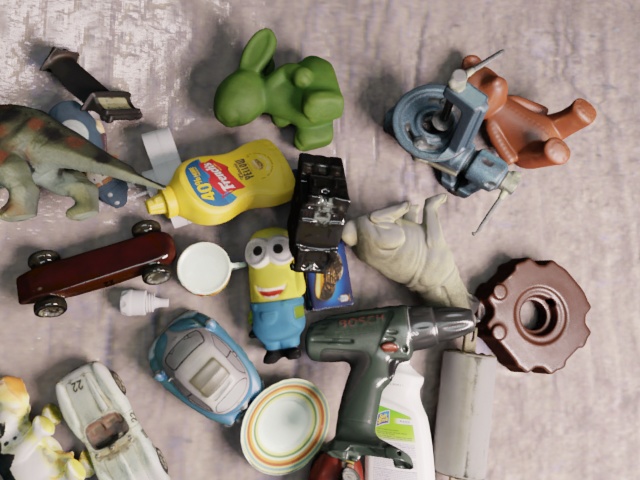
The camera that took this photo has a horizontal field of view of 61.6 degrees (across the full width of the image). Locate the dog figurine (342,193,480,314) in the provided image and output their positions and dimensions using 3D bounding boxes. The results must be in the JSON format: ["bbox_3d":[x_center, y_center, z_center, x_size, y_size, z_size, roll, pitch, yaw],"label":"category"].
[{"bbox_3d":[0.125,0.047,0.753,0.172,0.121,0.190,-14,86,-11],"label":"dog figurine"}]

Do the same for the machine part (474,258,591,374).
[{"bbox_3d":[0.322,0.113,0.812,0.179,0.056,0.179,2,82,-12],"label":"machine part"}]

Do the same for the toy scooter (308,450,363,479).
[{"bbox_3d":[0.011,0.358,0.682,0.075,0.135,0.184,22,78,-5],"label":"toy scooter"}]

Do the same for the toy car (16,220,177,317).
[{"bbox_3d":[-0.290,0.039,0.709,0.202,0.053,0.089,-19,64,-11],"label":"toy car"}]

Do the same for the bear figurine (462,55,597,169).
[{"bbox_3d":[0.290,-0.201,0.816,0.196,0.132,0.120,43,75,-9],"label":"bear figurine"}]

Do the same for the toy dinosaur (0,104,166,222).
[{"bbox_3d":[-0.404,-0.103,0.660,0.405,0.131,0.192,-12,89,-6],"label":"toy dinosaur"}]

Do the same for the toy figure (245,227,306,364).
[{"bbox_3d":[-0.063,0.073,0.737,0.082,0.089,0.180,-8,92,-20],"label":"toy figure"}]

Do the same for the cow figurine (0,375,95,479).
[{"bbox_3d":[-0.367,0.254,0.665,0.098,0.068,0.167,-38,89,-7],"label":"cow figurine"}]

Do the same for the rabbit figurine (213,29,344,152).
[{"bbox_3d":[-0.066,-0.212,0.753,0.170,0.121,0.159,-7,77,-14],"label":"rabbit figurine"}]

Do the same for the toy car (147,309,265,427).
[{"bbox_3d":[-0.148,0.171,0.696,0.109,0.103,0.161,-44,90,-12],"label":"toy car"}]

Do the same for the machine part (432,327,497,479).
[{"bbox_3d":[0.205,0.244,0.762,0.079,0.079,0.243,9,80,-9],"label":"machine part"}]

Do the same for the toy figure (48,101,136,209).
[{"bbox_3d":[-0.312,-0.112,0.730,0.064,0.058,0.154,-30,90,26],"label":"toy figure"}]

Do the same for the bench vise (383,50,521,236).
[{"bbox_3d":[0.189,-0.145,0.741,0.129,0.240,0.224,-42,75,-10],"label":"bench vise"}]

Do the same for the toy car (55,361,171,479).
[{"bbox_3d":[-0.263,0.252,0.687,0.073,0.056,0.201,-29,88,-13],"label":"toy car"}]

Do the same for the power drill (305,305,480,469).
[{"bbox_3d":[0.088,0.180,0.694,0.232,0.085,0.207,-1,65,16],"label":"power drill"}]

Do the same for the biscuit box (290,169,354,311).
[{"bbox_3d":[-0.002,-0.002,0.767,0.063,0.059,0.202,-8,83,-11],"label":"biscuit box"}]

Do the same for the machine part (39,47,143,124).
[{"bbox_3d":[-0.315,-0.208,0.738,0.139,0.084,0.039,40,121,5],"label":"machine part"}]

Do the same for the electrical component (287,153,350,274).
[{"bbox_3d":[-0.006,-0.040,0.673,0.058,0.134,0.114,7,124,-11],"label":"electrical component"}]
